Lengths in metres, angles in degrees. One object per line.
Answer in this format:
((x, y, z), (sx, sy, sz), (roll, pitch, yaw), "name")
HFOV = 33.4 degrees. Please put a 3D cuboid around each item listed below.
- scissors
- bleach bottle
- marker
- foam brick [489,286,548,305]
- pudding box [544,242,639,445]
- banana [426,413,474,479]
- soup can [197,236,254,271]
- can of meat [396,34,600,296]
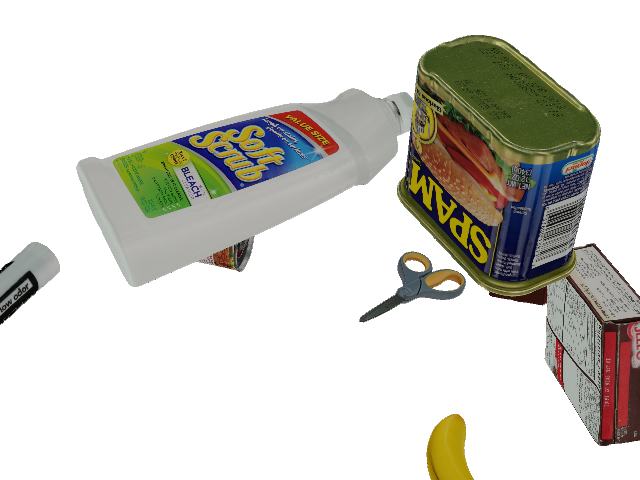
((0.094, 0.053, 1.291), (0.201, 0.016, 0.096), (-9, 40, -40), "scissors")
((-0.046, -0.058, 0.797), (0.250, 0.103, 0.068), (-24, -34, -14), "bleach bottle")
((-0.158, 0.043, 0.459), (0.020, 0.020, 0.121), (0, 36, 39), "marker")
((0.188, 0.013, 0.965), (0.053, 0.078, 0.051), (9, 16, 26), "foam brick")
((0.180, 0.065, 0.694), (0.039, 0.090, 0.113), (-6, 24, -6), "pudding box")
((0.137, 0.225, 1.011), (0.069, 0.037, 0.198), (9, 22, -20), "banana")
((-0.128, -0.009, 1.143), (0.102, 0.068, 0.068), (11, 2, 10), "soup can")
((0.084, -0.038, 0.516), (0.057, 0.084, 0.102), (-19, 47, -22), "can of meat")
